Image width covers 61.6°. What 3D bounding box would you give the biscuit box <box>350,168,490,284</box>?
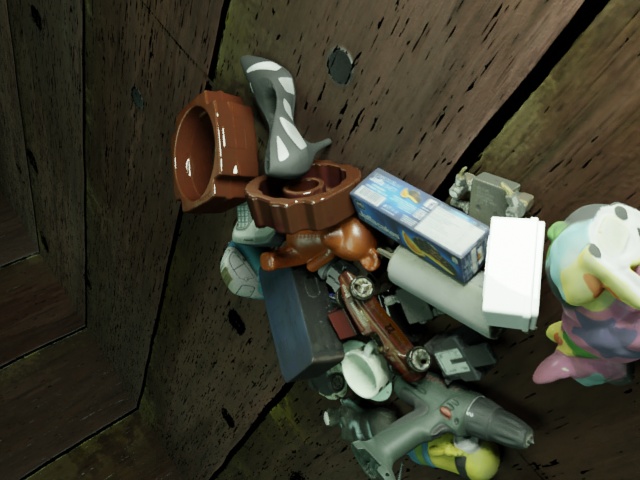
[{"bbox_3d":[0.132,-0.024,0.726,0.203,0.059,0.062,36,162,39],"label":"biscuit box"}]

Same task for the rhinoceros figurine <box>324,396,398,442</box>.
[{"bbox_3d":[0.079,0.361,1.051,0.190,0.073,0.112,-18,99,53],"label":"rhinoceros figurine"}]

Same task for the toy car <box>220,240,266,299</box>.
[{"bbox_3d":[-0.152,0.060,1.118,0.161,0.103,0.109,54,142,9],"label":"toy car"}]

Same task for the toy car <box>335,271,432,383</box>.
[{"bbox_3d":[0.090,0.136,0.833,0.202,0.053,0.089,51,159,2],"label":"toy car"}]

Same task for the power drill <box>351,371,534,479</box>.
[{"bbox_3d":[0.162,0.288,0.791,0.232,0.207,0.085,25,149,55],"label":"power drill"}]

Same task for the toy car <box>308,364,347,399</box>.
[{"bbox_3d":[-0.005,0.231,1.088,0.074,0.056,0.201,-15,102,47],"label":"toy car"}]

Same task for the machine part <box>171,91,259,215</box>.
[{"bbox_3d":[-0.197,-0.156,0.995,0.201,0.087,0.201,-17,77,49],"label":"machine part"}]

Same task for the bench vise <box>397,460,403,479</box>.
[{"bbox_3d":[0.228,0.438,0.839,0.241,0.129,0.223,10,152,14],"label":"bench vise"}]

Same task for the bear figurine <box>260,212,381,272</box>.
[{"bbox_3d":[0.002,-0.003,0.867,0.196,0.132,0.120,3,94,56],"label":"bear figurine"}]

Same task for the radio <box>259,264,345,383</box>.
[{"bbox_3d":[-0.037,0.131,0.984,0.131,0.073,0.229,-44,56,50],"label":"radio"}]

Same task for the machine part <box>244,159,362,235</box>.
[{"bbox_3d":[-0.023,-0.068,0.822,0.180,0.179,0.056,19,130,43],"label":"machine part"}]

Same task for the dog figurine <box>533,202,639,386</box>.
[{"bbox_3d":[0.285,0.077,0.575,0.191,0.108,0.219,31,144,1],"label":"dog figurine"}]

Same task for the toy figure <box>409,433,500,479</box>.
[{"bbox_3d":[0.205,0.335,0.876,0.180,0.082,0.089,-14,121,46],"label":"toy figure"}]

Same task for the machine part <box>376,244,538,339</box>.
[{"bbox_3d":[0.180,0.061,0.732,0.244,0.079,0.079,29,133,36],"label":"machine part"}]

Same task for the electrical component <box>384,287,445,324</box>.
[{"bbox_3d":[0.146,0.096,0.813,0.094,0.021,0.063,-18,98,25],"label":"electrical component"}]

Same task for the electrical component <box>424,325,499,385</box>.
[{"bbox_3d":[0.214,0.162,0.778,0.075,0.048,0.119,57,144,6],"label":"electrical component"}]

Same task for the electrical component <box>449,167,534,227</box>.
[{"bbox_3d":[0.204,-0.049,0.656,0.102,0.045,0.078,34,134,34],"label":"electrical component"}]

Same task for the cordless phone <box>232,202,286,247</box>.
[{"bbox_3d":[-0.109,-0.081,1.000,0.147,0.089,0.184,1,101,51],"label":"cordless phone"}]

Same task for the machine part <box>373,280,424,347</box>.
[{"bbox_3d":[0.127,0.132,0.876,0.084,0.039,0.138,-6,109,57],"label":"machine part"}]

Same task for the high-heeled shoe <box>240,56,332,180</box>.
[{"bbox_3d":[-0.089,-0.193,0.838,0.249,0.145,0.086,47,141,17],"label":"high-heeled shoe"}]
